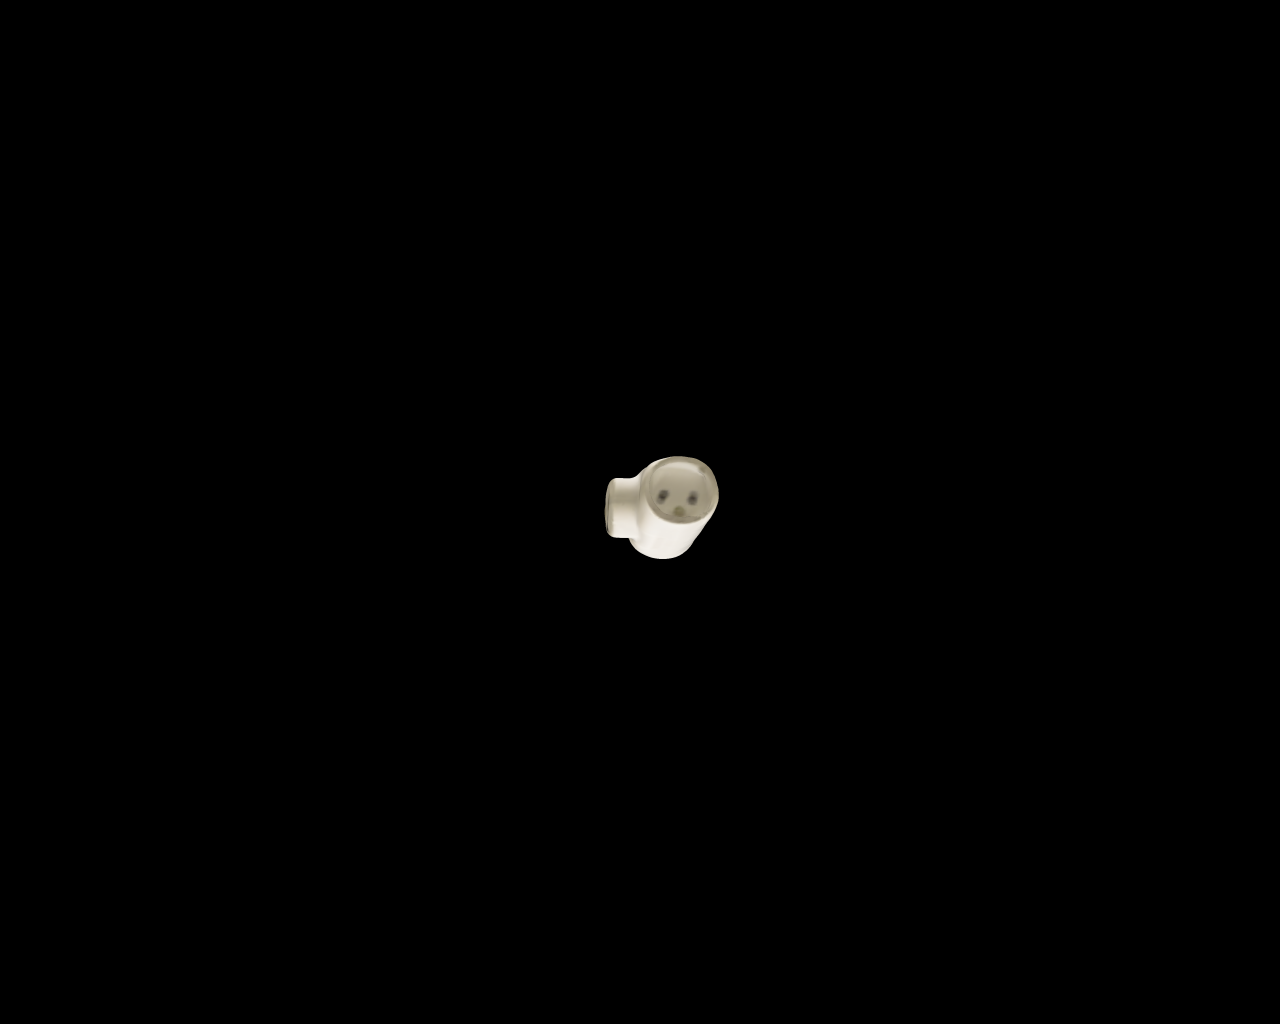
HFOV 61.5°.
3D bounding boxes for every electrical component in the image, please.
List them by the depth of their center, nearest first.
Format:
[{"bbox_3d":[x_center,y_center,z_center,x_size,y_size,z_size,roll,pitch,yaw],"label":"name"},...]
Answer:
[{"bbox_3d":[0.001,-0.003,0.650,0.079,0.043,0.077,2,-18,-7],"label":"electrical component"}]
